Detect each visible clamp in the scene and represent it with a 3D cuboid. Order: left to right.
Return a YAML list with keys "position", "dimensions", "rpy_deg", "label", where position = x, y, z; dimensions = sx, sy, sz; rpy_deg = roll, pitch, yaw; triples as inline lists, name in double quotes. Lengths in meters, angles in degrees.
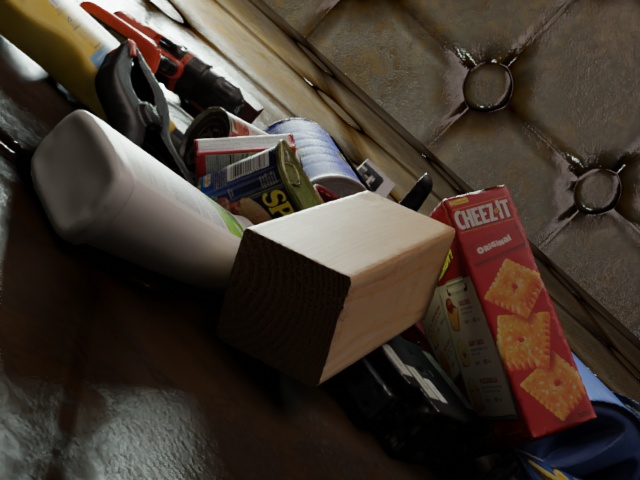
- position: [-0.155, -0.094, 0.892]
  dimensions: [0.171, 0.039, 0.120]
  rpy_deg: [67, 16, 16]
  label: "clamp"
- position: [0.082, -0.020, 1.243]
  dimensions: [0.165, 0.036, 0.210]
  rpy_deg: [21, -38, 44]
  label: "clamp"

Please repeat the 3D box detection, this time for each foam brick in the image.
- position: [-0.116, -0.166, 1.309]
  dimensions: [0.078, 0.051, 0.053]
  rpy_deg: [43, 13, -3]
  label: "foam brick"

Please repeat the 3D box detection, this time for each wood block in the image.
- position: [0.018, 0.031, 0.831]
  dimensions: [0.091, 0.090, 0.205]
  rpy_deg: [24, 20, 21]
  label: "wood block"

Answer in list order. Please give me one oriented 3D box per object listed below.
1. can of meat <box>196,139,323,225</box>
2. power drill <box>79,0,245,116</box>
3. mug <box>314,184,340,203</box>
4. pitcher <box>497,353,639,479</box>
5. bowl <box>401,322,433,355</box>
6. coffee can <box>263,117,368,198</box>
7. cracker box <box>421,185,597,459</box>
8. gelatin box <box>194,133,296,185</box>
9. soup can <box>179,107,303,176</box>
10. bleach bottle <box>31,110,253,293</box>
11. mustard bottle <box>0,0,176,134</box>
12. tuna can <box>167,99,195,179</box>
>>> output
- position: [-0.048, -0.025, 0.914]
  dimensions: [0.057, 0.084, 0.102]
  rpy_deg: [-95, 159, -49]
  label: "can of meat"
- position: [-0.176, -0.187, 1.126]
  dimensions: [0.184, 0.057, 0.187]
  rpy_deg: [32, 9, 7]
  label: "power drill"
- position: [-0.007, 0.001, 1.024]
  dimensions: [0.117, 0.081, 0.093]
  rpy_deg: [35, 16, -37]
  label: "mug"
- position: [0.257, 0.183, 1.143]
  dimensions: [0.149, 0.145, 0.243]
  rpy_deg: [46, 8, -17]
  label: "pitcher"
- position: [0.083, 0.068, 1.112]
  dimensions: [0.162, 0.055, 0.162]
  rpy_deg: [44, 21, -22]
  label: "bowl"
- position: [-0.013, -0.056, 1.147]
  dimensions: [0.102, 0.103, 0.140]
  rpy_deg: [35, 15, -34]
  label: "coffee can"
- position: [0.153, 0.079, 0.960]
  dimensions: [0.164, 0.072, 0.214]
  rpy_deg: [120, -46, -70]
  label: "cracker box"
- position: [-0.065, -0.055, 0.950]
  dimensions: [0.089, 0.073, 0.030]
  rpy_deg: [-5, 35, -7]
  label: "gelatin box"
- position: [-0.074, -0.075, 1.011]
  dimensions: [0.102, 0.068, 0.068]
  rpy_deg: [27, 21, -43]
  label: "soup can"
- position: [-0.097, -0.003, 0.802]
  dimensions: [0.250, 0.068, 0.103]
  rpy_deg: [33, 17, -48]
  label: "bleach bottle"
- position: [-0.209, -0.161, 0.974]
  dimensions: [0.191, 0.058, 0.096]
  rpy_deg: [41, 21, -13]
  label: "mustard bottle"
- position: [-0.142, -0.102, 1.051]
  dimensions: [0.086, 0.034, 0.086]
  rpy_deg: [41, 13, -12]
  label: "tuna can"
